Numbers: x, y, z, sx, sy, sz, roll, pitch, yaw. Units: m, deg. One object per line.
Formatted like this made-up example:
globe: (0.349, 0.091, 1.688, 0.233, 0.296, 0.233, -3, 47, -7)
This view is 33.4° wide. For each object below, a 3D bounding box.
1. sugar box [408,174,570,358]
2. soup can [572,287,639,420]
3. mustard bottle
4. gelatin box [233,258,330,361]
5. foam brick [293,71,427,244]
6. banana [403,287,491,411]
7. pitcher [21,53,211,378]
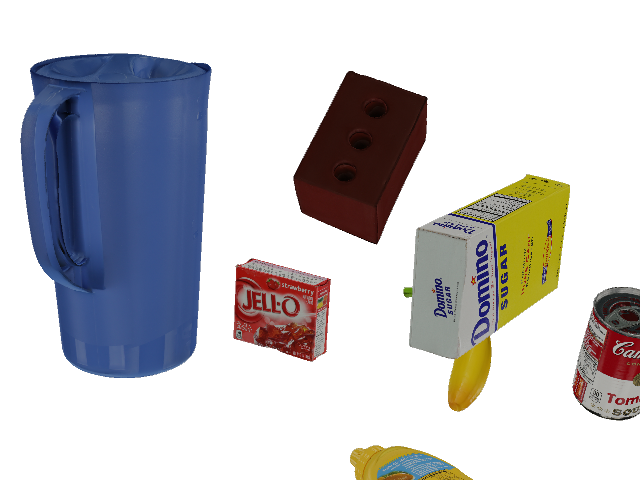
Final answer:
sugar box: (0.130, 0.016, 0.800, 0.048, 0.093, 0.175, 14, 24, 30)
soup can: (0.268, 0.102, 0.956, 0.068, 0.102, 0.068, 3, 35, -2)
mustard bottle: (0.095, 0.235, 0.972, 0.096, 0.058, 0.192, -14, 24, -36)
gelatin box: (-0.036, 0.062, 0.970, 0.089, 0.073, 0.030, 14, 21, 28)
foam brick: (0.025, -0.049, 0.628, 0.053, 0.078, 0.051, 21, -19, 13)
banana: (0.144, 0.104, 1.117, 0.069, 0.037, 0.198, -25, 33, 4)
pitcher: (-0.156, -0.018, 0.822, 0.149, 0.243, 0.145, -5, 19, -20)
